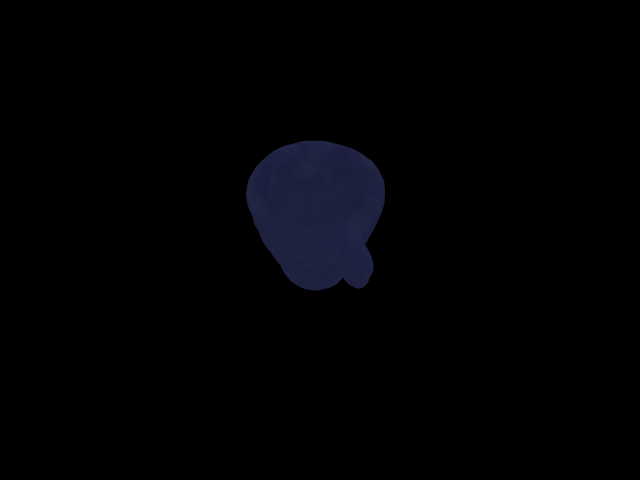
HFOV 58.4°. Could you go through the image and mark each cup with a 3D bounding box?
[{"bbox_3d":[0.004,0.001,0.400,0.092,0.095,0.117,-21,54,-15],"label":"cup"}]
